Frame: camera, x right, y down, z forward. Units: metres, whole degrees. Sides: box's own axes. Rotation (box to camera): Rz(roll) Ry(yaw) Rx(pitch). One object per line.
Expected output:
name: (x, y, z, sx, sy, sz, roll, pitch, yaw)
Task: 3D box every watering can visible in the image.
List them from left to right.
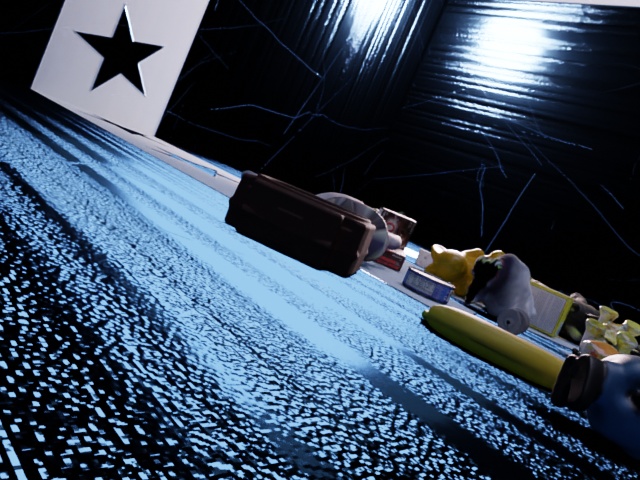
watering can: (0.003, -0.049, 0.982, 0.347, 0.103, 0.226, 22, 6, -7)

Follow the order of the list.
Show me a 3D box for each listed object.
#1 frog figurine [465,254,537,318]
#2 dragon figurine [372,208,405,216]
frog figurine: (0.373, 0.105, 0.993, 0.158, 0.120, 0.141, 32, 38, -15)
dragon figurine: (0.095, -0.051, 1.467, 0.242, 0.122, 0.411, 12, 1, -24)
